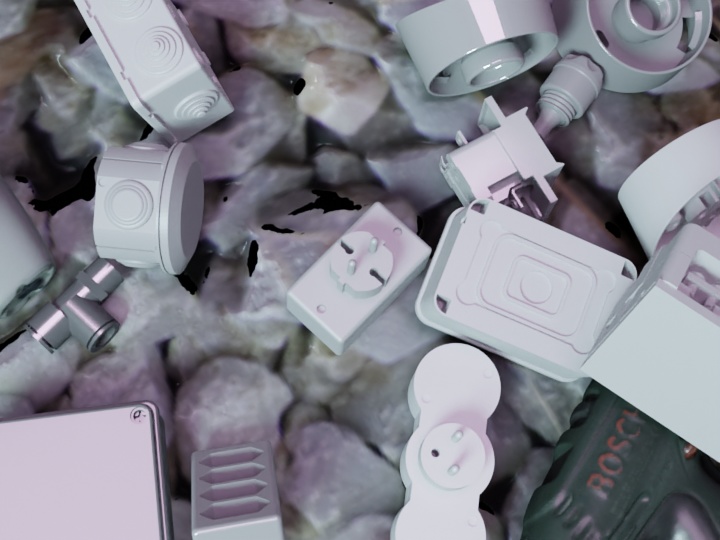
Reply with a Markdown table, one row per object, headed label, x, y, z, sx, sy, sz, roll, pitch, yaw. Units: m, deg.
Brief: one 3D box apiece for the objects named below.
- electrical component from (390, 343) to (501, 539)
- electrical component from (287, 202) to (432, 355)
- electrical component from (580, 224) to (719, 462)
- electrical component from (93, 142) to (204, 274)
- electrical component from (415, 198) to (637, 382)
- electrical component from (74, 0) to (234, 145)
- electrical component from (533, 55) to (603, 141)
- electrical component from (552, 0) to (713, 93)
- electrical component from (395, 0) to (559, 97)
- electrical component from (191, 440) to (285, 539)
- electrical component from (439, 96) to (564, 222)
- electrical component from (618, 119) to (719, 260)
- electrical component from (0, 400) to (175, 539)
| label | x | y | z | sx | sy | sz | roll | pitch | yaw |
| --- | --- | --- | --- | --- | --- | --- | --- | --- | --- |
| electrical component | 0.052 | 0.110 | 0.623 | 0.052 | 0.073 | 0.138 | 8 | 73 | -1 |
| electrical component | 0.000 | 0.000 | 0.652 | 0.047 | 0.075 | 0.083 | 42 | 75 | 9 |
| electrical component | 0.210 | 0.053 | 0.573 | 0.150 | 0.089 | 0.061 | 34 | 53 | 6 |
| electrical component | -0.127 | -0.039 | 0.656 | 0.051 | 0.080 | 0.080 | 5 | 73 | 4 |
| electrical component | 0.099 | 0.013 | 0.653 | 0.113 | 0.057 | 0.078 | 23 | 80 | -5 |
| electrical component | -0.127 | -0.135 | 0.676 | 0.048 | 0.099 | 0.099 | -30 | 77 | 2 |
| electrical component | 0.134 | -0.112 | 0.716 | 0.035 | 0.035 | 0.061 | 35 | 77 | 7 |
| electrical component | 0.186 | -0.171 | 0.735 | 0.099 | 0.064 | 0.099 | 1 | 85 | -11 |
| electrical component | 0.077 | -0.155 | 0.696 | 0.099 | 0.099 | 0.064 | -18 | 81 | -8 |
| electrical component | -0.066 | 0.152 | 0.609 | 0.047 | 0.083 | 0.075 | -9 | 112 | -6 |
| electrical component | 0.090 | -0.065 | 0.696 | 0.064 | 0.042 | 0.081 | -29 | 76 | -7 |
| electrical component | 0.214 | -0.047 | 0.671 | 0.099 | 0.099 | 0.064 | -24 | 70 | -10 |
| electrical component | -0.163 | 0.137 | 0.611 | 0.109 | 0.056 | 0.108 | -7 | 74 | -5 |
